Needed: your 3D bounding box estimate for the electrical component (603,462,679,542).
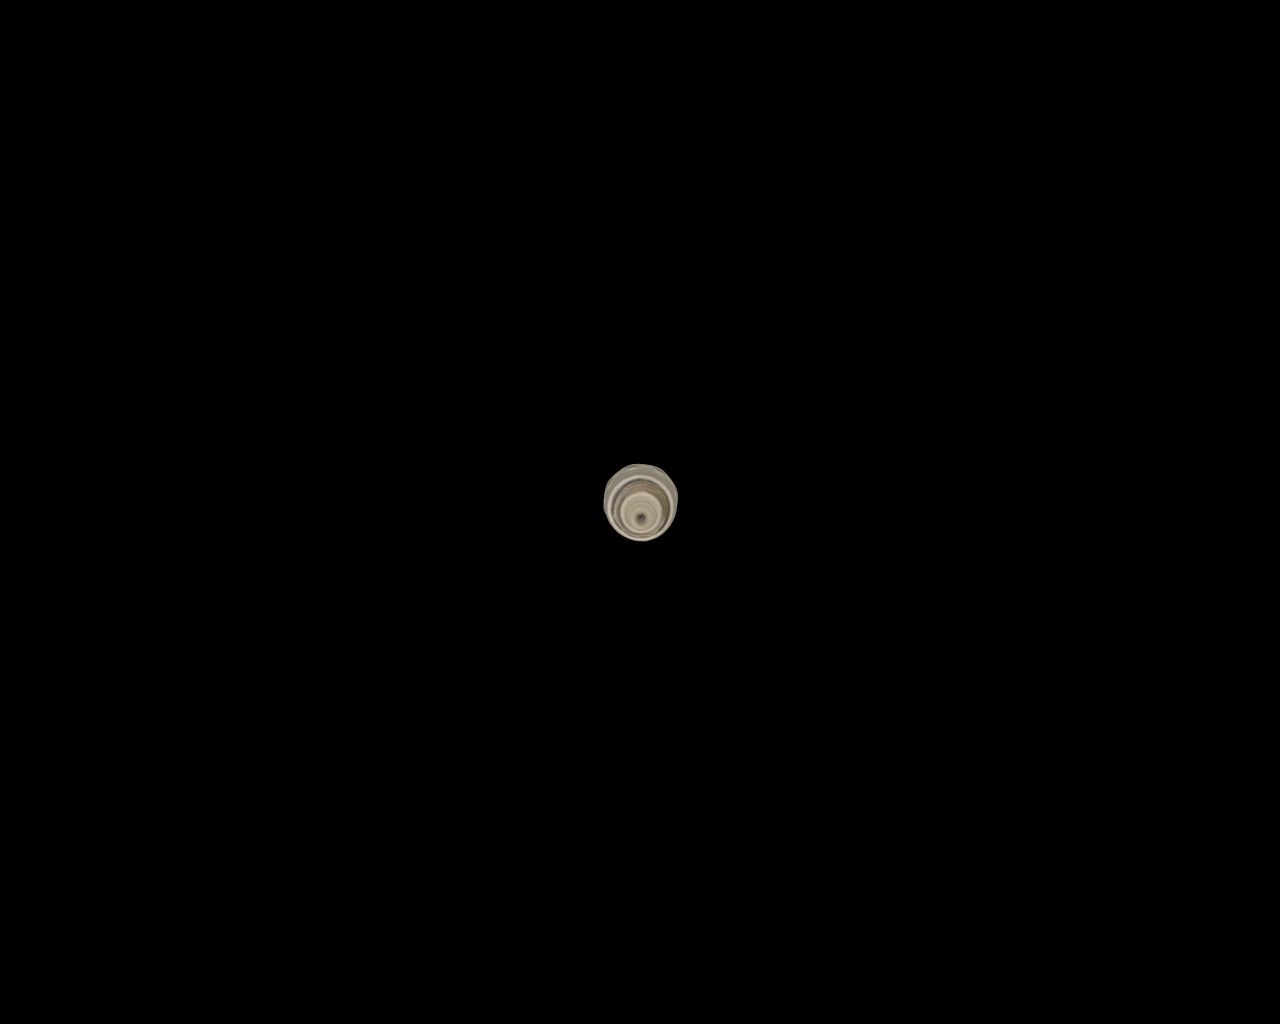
[{"bbox_3d":[0.001,-0.003,0.650,0.048,0.048,0.062,0,12,0],"label":"electrical component"}]
